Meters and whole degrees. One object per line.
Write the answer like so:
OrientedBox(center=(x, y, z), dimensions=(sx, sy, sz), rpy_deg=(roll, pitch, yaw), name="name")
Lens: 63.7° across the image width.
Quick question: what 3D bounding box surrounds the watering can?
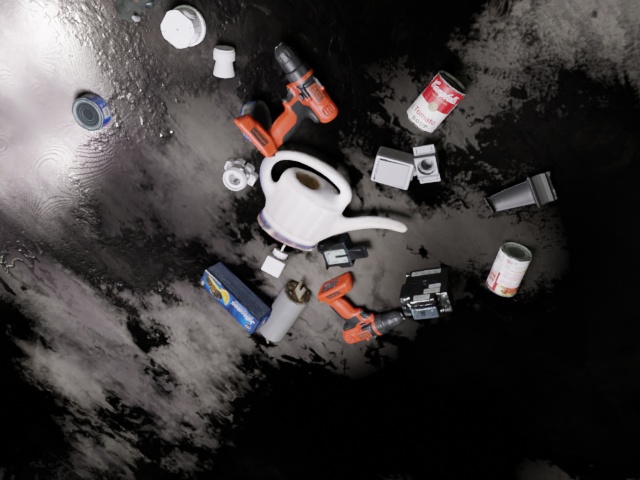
OrientedBox(center=(0.004, -0.058, 1.161), dimensions=(0.347, 0.106, 0.220), rpy_deg=(33, 126, -4), name="watering can")
